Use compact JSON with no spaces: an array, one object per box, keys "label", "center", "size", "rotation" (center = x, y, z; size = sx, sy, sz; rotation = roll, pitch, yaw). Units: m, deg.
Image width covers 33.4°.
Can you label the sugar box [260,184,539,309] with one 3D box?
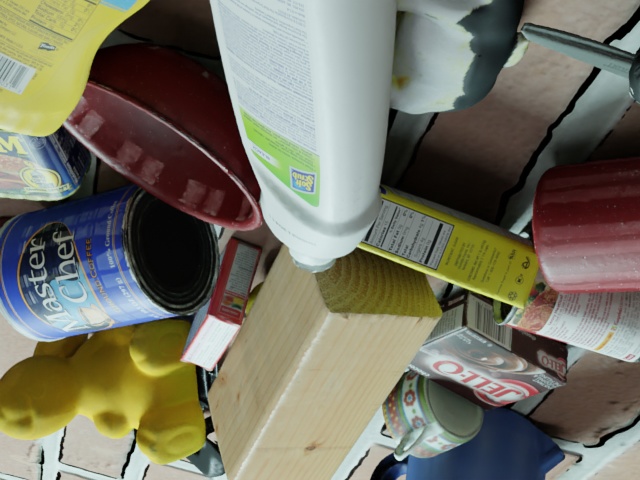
[{"label":"sugar box","center":[0.050,-0.010,0.700],"size":[0.176,0.048,0.093],"rotation":[18,-174,-8]}]

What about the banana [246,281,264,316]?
[{"label":"banana","center":[-0.009,0.085,0.887],"size":[0.070,0.037,0.197],"rotation":[10,154,37]}]

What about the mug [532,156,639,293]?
[{"label":"mug","center":[0.188,-0.007,0.667],"size":[0.082,0.093,0.117],"rotation":[-5,166,32]}]

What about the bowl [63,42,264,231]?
[{"label":"bowl","center":[-0.092,-0.072,0.663],"size":[0.162,0.055,0.162],"rotation":[29,164,8]}]

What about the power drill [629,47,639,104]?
[{"label":"power drill","center":[0.267,-0.093,0.500],"size":[0.187,0.057,0.185],"rotation":[15,149,-29]}]

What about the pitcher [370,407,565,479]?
[{"label":"pitcher","center":[0.118,0.276,0.939],"size":[0.145,0.242,0.149],"rotation":[22,139,-6]}]

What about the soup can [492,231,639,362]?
[{"label":"soup can","center":[0.180,0.040,0.743],"size":[0.102,0.068,0.069],"rotation":[16,145,-5]}]

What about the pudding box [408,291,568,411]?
[{"label":"pudding box","center":[0.129,0.092,0.856],"size":[0.113,0.039,0.090],"rotation":[32,141,-24]}]

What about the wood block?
[{"label":"wood block","center":[-0.004,0.088,0.791],"size":[0.090,0.090,0.206],"rotation":[5,134,-26]}]

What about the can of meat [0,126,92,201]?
[{"label":"can of meat","center":[-0.217,-0.073,0.733],"size":[0.102,0.057,0.084],"rotation":[5,147,13]}]

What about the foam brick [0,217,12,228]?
[{"label":"foam brick","center":[-0.238,0.025,0.877],"size":[0.051,0.053,0.078],"rotation":[1,143,19]}]

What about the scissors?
[{"label":"scissors","center":[0.189,-0.076,0.589],"size":[0.201,0.016,0.096],"rotation":[6,154,-10]}]

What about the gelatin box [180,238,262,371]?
[{"label":"gelatin box","center":[-0.077,0.053,0.843],"size":[0.030,0.073,0.089],"rotation":[21,144,-9]}]

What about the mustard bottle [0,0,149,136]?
[{"label":"mustard bottle","center":[-0.126,-0.141,0.521],"size":[0.096,0.058,0.192],"rotation":[27,123,-29]}]

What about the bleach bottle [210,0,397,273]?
[{"label":"bleach bottle","center":[-0.011,-0.077,0.549],"size":[0.103,0.068,0.251],"rotation":[38,150,28]}]

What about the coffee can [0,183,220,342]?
[{"label":"coffee can","center":[-0.161,0.016,0.796],"size":[0.141,0.102,0.102],"rotation":[-12,137,32]}]

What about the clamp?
[{"label":"clamp","center":[-0.098,0.180,0.994],"size":[0.036,0.164,0.210],"rotation":[-18,162,-24]}]
